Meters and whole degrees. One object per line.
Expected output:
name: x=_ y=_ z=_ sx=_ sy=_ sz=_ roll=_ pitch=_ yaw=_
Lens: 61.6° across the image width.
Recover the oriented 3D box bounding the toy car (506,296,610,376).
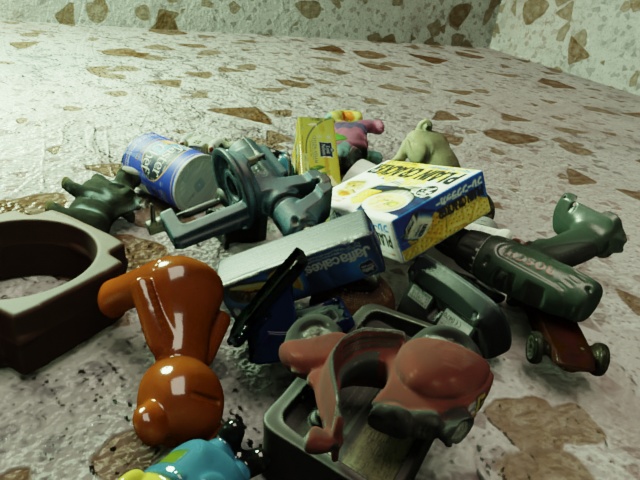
toy car: x=0.298 y=0.111 z=0.687 sx=0.089 sy=0.053 sz=0.202 roll=12 pitch=25 yaw=4

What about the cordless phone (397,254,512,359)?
cordless phone: x=0.205 y=0.088 z=0.696 sx=0.184 sy=0.088 sz=0.147 roll=8 pitch=22 yaw=-41

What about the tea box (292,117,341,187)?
tea box: x=-0.009 y=-0.124 z=0.937 sx=0.068 sy=0.098 sz=0.170 roll=1 pitch=54 yaw=-9

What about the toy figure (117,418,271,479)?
toy figure: x=-0.114 y=0.207 z=0.388 sx=0.082 sy=0.089 sz=0.180 roll=26 pitch=25 yaw=23

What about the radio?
radio: x=0.051 y=0.157 z=0.522 sx=0.131 sy=0.073 sz=0.229 roll=21 pitch=31 yaw=23

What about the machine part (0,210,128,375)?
machine part: x=-0.340 y=0.052 z=0.608 sx=0.202 sy=0.087 sz=0.201 roll=19 pitch=30 yaw=23

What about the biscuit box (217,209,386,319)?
biscuit box: x=-0.024 y=0.031 z=0.659 sx=0.203 sy=0.059 sz=0.063 roll=-19 pitch=31 yaw=9

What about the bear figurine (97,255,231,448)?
bear figurine: x=-0.149 y=0.118 z=0.532 sx=0.120 sy=0.132 sz=0.196 roll=27 pitch=45 yaw=-41

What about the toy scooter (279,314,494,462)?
toy scooter: x=0.049 y=0.124 z=0.435 sx=0.184 sy=0.075 sz=0.135 roll=8 pitch=29 yaw=8

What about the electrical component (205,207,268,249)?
electrical component: x=-0.116 y=-0.032 z=0.853 sx=0.119 sy=0.047 sz=0.075 roll=-17 pitch=38 yaw=-38

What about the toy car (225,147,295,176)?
toy car: x=-0.106 y=-0.107 z=0.954 sx=0.162 sy=0.109 sz=0.103 roll=10 pitch=3 yaw=28

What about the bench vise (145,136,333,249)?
bench vise: x=-0.110 y=-0.041 z=0.732 sx=0.241 sy=0.128 sz=0.224 roll=-23 pitch=66 yaw=-23

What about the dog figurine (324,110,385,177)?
dog figurine: x=0.032 y=-0.195 z=1.128 sx=0.192 sy=0.108 sz=0.219 roll=27 pitch=37 yaw=30

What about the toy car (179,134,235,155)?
toy car: x=-0.210 y=-0.176 z=1.040 sx=0.074 sy=0.056 sz=0.202 roll=10 pitch=7 yaw=4

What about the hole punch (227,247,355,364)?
hole punch: x=-0.030 y=0.080 z=0.568 sx=0.092 sy=0.116 sz=0.142 roll=44 pitch=2 yaw=-10

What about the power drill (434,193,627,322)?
power drill: x=0.294 y=0.005 z=0.731 sx=0.207 sy=0.085 sz=0.232 roll=-20 pitch=39 yaw=-32

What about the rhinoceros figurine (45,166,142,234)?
rhinoceros figurine: x=-0.329 y=-0.055 z=0.806 sx=0.112 sy=0.073 sz=0.190 roll=5 pitch=32 yaw=1

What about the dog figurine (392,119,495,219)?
dog figurine: x=0.240 y=-0.118 z=0.979 sx=0.121 sy=0.172 sz=0.191 roll=-31 pitch=38 yaw=-34
